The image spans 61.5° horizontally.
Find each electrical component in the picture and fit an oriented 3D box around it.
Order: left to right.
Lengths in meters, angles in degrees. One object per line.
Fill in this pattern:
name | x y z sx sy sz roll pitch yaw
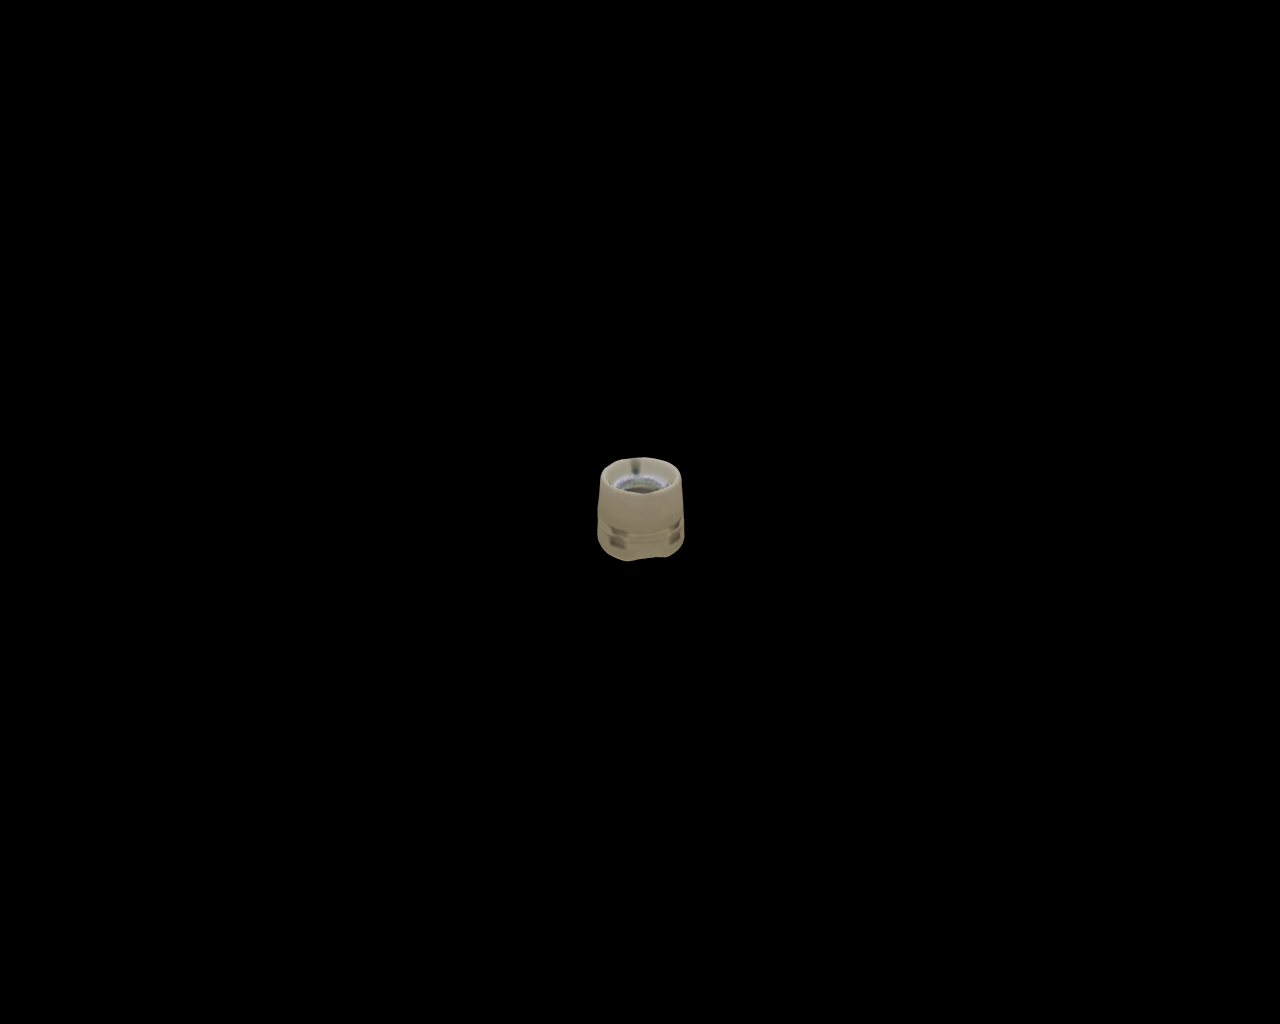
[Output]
electrical component | 0.001 -0.003 0.650 0.055 0.047 0.055 0 31 0
